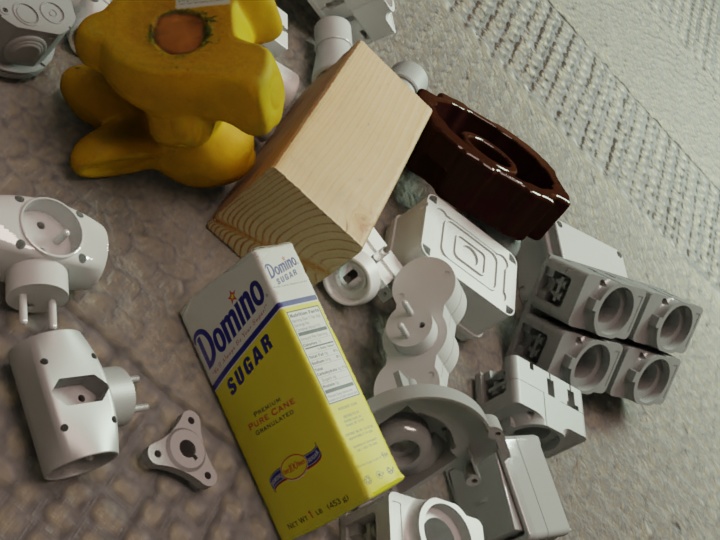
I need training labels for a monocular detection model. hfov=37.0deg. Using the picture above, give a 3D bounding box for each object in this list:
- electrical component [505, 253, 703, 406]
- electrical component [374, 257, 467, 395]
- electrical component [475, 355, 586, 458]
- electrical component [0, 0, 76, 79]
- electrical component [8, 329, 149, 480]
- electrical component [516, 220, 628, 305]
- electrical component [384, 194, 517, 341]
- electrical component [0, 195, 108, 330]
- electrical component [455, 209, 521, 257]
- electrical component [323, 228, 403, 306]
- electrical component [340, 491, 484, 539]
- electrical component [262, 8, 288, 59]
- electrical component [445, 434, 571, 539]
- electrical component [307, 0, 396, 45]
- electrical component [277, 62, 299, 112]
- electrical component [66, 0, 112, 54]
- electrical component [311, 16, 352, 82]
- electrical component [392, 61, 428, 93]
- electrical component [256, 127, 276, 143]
[{"bbox_3d":[0.234,0.060,1.004,0.186,0.105,0.060,14,11,-40],"label":"electrical component"},{"bbox_3d":[0.042,0.050,0.824,0.073,0.052,0.138,57,38,-54],"label":"electrical component"},{"bbox_3d":[0.146,0.122,0.920,0.089,0.050,0.055,29,44,-29],"label":"electrical component"},{"bbox_3d":[-0.239,-0.176,0.735,0.080,0.051,0.080,27,45,-31],"label":"electrical component"},{"bbox_3d":[-0.160,0.077,0.635,0.079,0.043,0.077,-3,65,-48],"label":"electrical component"},{"bbox_3d":[0.213,0.007,1.072,0.113,0.057,0.078,22,48,-35],"label":"electrical component"},{"bbox_3d":[0.076,0.000,0.932,0.113,0.057,0.078,35,42,-23],"label":"electrical component"},{"bbox_3d":[-0.197,-0.001,0.654,0.077,0.044,0.079,15,53,-40],"label":"electrical component"},{"bbox_3d":[0.107,-0.032,1.000,0.081,0.043,0.043,12,54,-41],"label":"electrical component"},{"bbox_3d":[0.000,0.000,0.862,0.066,0.048,0.055,53,30,-2],"label":"electrical component"},{"bbox_3d":[0.041,0.234,0.715,0.089,0.062,0.150,25,46,-33],"label":"electrical component"},{"bbox_3d":[-0.095,-0.209,0.919,0.055,0.048,0.066,31,43,-39],"label":"electrical component"},{"bbox_3d":[0.109,0.170,0.835,0.061,0.062,0.096,6,59,-44],"label":"electrical component"},{"bbox_3d":[-0.030,-0.299,0.984,0.186,0.060,0.105,44,31,-55],"label":"electrical component"},{"bbox_3d":[-0.087,-0.160,0.894,0.078,0.040,0.040,28,45,-30],"label":"electrical component"},{"bbox_3d":[-0.207,-0.203,0.796,0.079,0.044,0.077,23,48,-34],"label":"electrical component"},{"bbox_3d":[-0.024,-0.199,0.983,0.044,0.044,0.065,20,53,-37],"label":"electrical component"},{"bbox_3d":[0.038,-0.170,1.033,0.040,0.040,0.078,45,39,-12],"label":"electrical component"},{"bbox_3d":[-0.095,-0.129,0.860,0.062,0.048,0.048,43,39,-24],"label":"electrical component"}]
